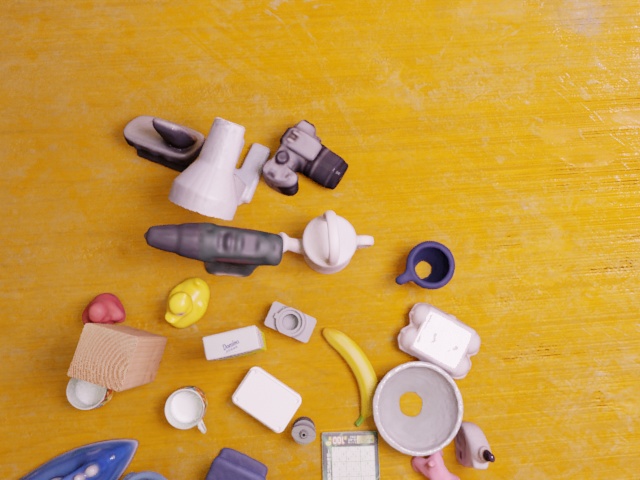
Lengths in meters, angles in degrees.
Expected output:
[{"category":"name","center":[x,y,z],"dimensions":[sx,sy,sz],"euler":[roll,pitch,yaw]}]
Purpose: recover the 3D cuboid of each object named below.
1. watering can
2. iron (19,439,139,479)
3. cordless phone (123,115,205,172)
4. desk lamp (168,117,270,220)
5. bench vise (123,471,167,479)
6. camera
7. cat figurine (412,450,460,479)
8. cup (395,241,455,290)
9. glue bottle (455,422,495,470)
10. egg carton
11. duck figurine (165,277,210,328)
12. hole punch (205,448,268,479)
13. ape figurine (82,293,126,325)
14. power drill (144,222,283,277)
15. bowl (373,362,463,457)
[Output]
[{"category":"watering can","center":[0.010,0.006,1.054],"dimensions":[0.173,0.194,0.101],"euler":[-24,82,-5]},{"category":"iron","center":[-0.448,0.434,0.994],"dimensions":[0.258,0.141,0.118],"euler":[-33,83,-7]},{"category":"cordless phone","center":[-0.305,-0.207,1.083],"dimensions":[0.147,0.185,0.094],"euler":[17,80,1]},{"category":"desk lamp","center":[-0.182,-0.127,1.060],"dimensions":[0.118,0.213,0.203],"euler":[20,80,2]},{"category":"bench vise","center":[-0.260,0.459,0.957],"dimensions":[0.207,0.219,0.121],"euler":[6,80,-1]},{"category":"camera","center":[-0.023,-0.148,1.126],"dimensions":[0.137,0.101,0.143],"euler":[33,81,4]},{"category":"cat figurine","center":[0.230,0.444,1.028],"dimensions":[0.067,0.117,0.128],"euler":[-35,83,-7]},{"category":"cup","center":[0.194,0.059,1.102],"dimensions":[0.118,0.095,0.091],"euler":[-27,82,-6]},{"category":"glue bottle","center":[0.277,0.371,1.014],"dimensions":[0.037,0.173,0.078],"euler":[1,80,-1]},{"category":"egg carton","center":[0.228,0.191,1.094],"dimensions":[0.150,0.069,0.107],"euler":[28,81,3]},{"category":"duck figurine","center":[-0.256,0.117,1.082],"dimensions":[0.077,0.086,0.105],"euler":[33,81,4]},{"category":"hole punch","center":[-0.154,0.444,1.028],"dimensions":[0.108,0.091,0.101],"euler":[24,81,2]},{"category":"ape figurine","center":[-0.407,0.136,1.070],"dimensions":[0.078,0.092,0.076],"euler":[12,80,0]},{"category":"power drill","center":[-0.180,0.018,1.039],"dimensions":[0.229,0.208,0.076],"euler":[3,80,-1]},{"category":"bowl","center":[0.177,0.310,1.070],"dimensions":[0.167,0.074,0.167],"euler":[0,81,-2]}]
